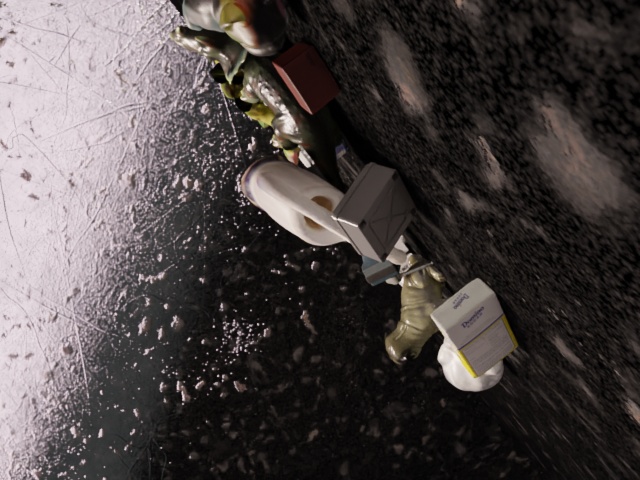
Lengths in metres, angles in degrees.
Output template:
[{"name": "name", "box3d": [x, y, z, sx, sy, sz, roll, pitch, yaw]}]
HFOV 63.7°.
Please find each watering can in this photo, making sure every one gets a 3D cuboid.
[{"name": "watering can", "box3d": [0.003, -0.045, 0.902, 0.227, 0.104, 0.344, 35, -175, 41]}]

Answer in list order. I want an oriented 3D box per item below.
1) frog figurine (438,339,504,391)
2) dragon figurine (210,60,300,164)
[{"name": "frog figurine", "box3d": [0.327, 0.254, 1.117, 0.138, 0.125, 0.156, 15, 151, 26]}, {"name": "dragon figurine", "box3d": [-0.176, -0.351, 1.269, 0.413, 0.123, 0.240, 51, 172, 9]}]
